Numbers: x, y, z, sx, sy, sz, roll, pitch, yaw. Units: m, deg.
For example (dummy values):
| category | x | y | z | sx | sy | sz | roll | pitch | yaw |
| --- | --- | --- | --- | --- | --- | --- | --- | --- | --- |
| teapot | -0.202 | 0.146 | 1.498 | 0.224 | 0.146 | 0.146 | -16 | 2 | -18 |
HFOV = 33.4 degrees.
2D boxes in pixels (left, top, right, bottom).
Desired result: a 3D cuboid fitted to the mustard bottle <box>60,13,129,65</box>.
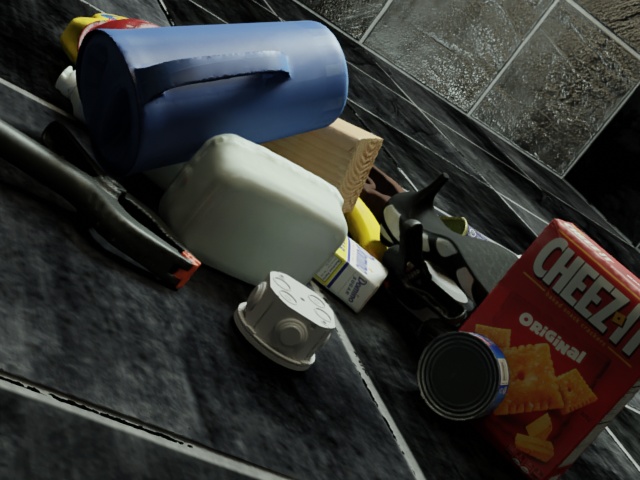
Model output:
| category | x | y | z | sx | sy | sz | roll | pitch | yaw |
| --- | --- | --- | --- | --- | --- | --- | --- | --- | --- |
| mustard bottle | -0.249 | -0.238 | 1.314 | 0.096 | 0.058 | 0.191 | 36 | 15 | -6 |

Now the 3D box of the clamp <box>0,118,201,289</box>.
| category | x | y | z | sx | sy | sz | roll | pitch | yaw |
| --- | --- | --- | --- | --- | --- | --- | --- | --- | --- |
| clamp | -0.187 | -0.039 | 0.906 | 0.210 | 0.036 | 0.164 | 39 | 9 | -3 |

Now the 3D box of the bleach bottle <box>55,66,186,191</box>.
| category | x | y | z | sx | sy | sz | roll | pitch | yaw |
| --- | --- | --- | --- | --- | --- | --- | --- | --- | --- |
| bleach bottle | -0.161 | -0.094 | 1.082 | 0.251 | 0.068 | 0.102 | 35 | 17 | 1 |

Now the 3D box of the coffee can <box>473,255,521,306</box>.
| category | x | y | z | sx | sy | sz | roll | pitch | yaw |
| --- | --- | --- | --- | --- | --- | --- | --- | --- | --- |
| coffee can | 0.286 | 0.102 | 1.416 | 0.102 | 0.103 | 0.140 | 19 | 24 | -49 |

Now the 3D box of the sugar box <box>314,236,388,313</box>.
| category | x | y | z | sx | sy | sz | roll | pitch | yaw |
| --- | --- | --- | --- | --- | --- | --- | --- | --- | --- |
| sugar box | -0.007 | 0.001 | 1.172 | 0.176 | 0.048 | 0.093 | 37 | 15 | 3 |

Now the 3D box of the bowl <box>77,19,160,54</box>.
| category | x | y | z | sx | sy | sz | roll | pitch | yaw |
| --- | --- | --- | --- | --- | --- | --- | --- | --- | --- |
| bowl | -0.190 | -0.188 | 1.188 | 0.162 | 0.055 | 0.162 | 36 | 38 | -34 |

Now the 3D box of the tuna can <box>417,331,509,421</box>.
| category | x | y | z | sx | sy | sz | roll | pitch | yaw |
| --- | --- | --- | --- | --- | --- | --- | --- | --- | --- |
| tuna can | 0.140 | 0.132 | 1.037 | 0.086 | 0.086 | 0.033 | 45 | 16 | 26 |

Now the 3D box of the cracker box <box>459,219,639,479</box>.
| category | x | y | z | sx | sy | sz | roll | pitch | yaw |
| --- | --- | --- | --- | --- | --- | --- | --- | --- | --- |
| cracker box | 0.229 | 0.112 | 1.050 | 0.164 | 0.214 | 0.072 | 44 | 17 | 24 |

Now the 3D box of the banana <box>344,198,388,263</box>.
| category | x | y | z | sx | sy | sz | roll | pitch | yaw |
| --- | --- | --- | --- | --- | --- | --- | --- | --- | --- |
| banana | 0.051 | -0.013 | 1.355 | 0.069 | 0.037 | 0.198 | 32 | 19 | -34 |

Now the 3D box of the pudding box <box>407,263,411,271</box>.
| category | x | y | z | sx | sy | sz | roll | pitch | yaw |
| --- | --- | --- | --- | --- | --- | --- | --- | --- | --- |
| pudding box | 0.130 | 0.023 | 1.428 | 0.090 | 0.039 | 0.113 | 27 | 17 | -30 |

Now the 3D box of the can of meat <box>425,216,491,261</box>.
| category | x | y | z | sx | sy | sz | roll | pitch | yaw |
| --- | --- | --- | --- | --- | --- | --- | --- | --- | --- |
| can of meat | 0.169 | 0.015 | 1.329 | 0.083 | 0.057 | 0.102 | 33 | -16 | -30 |

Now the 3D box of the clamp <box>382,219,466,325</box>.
| category | x | y | z | sx | sy | sz | roll | pitch | yaw |
| --- | --- | --- | --- | --- | --- | --- | --- | --- | --- |
| clamp | 0.101 | 0.031 | 1.181 | 0.120 | 0.039 | 0.172 | 71 | -16 | -7 |

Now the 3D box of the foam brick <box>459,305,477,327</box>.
| category | x | y | z | sx | sy | sz | roll | pitch | yaw |
| --- | --- | --- | --- | --- | --- | --- | --- | --- | --- |
| foam brick | 0.216 | 0.095 | 1.330 | 0.051 | 0.078 | 0.053 | 42 | 16 | 10 |

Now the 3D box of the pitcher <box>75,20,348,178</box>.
| category | x | y | z | sx | sy | sz | roll | pitch | yaw |
| --- | --- | --- | --- | --- | --- | --- | --- | --- | --- |
| pitcher | -0.091 | -0.143 | 0.998 | 0.242 | 0.145 | 0.149 | -14 | 44 | -32 |

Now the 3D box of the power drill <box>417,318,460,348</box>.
| category | x | y | z | sx | sy | sz | roll | pitch | yaw |
| --- | --- | --- | --- | --- | --- | --- | --- | --- | --- |
| power drill | 0.220 | 0.111 | 1.209 | 0.184 | 0.057 | 0.187 | 34 | 44 | 11 |

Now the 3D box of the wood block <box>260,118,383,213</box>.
| category | x | y | z | sx | sy | sz | roll | pitch | yaw |
| --- | --- | --- | --- | --- | --- | --- | --- | --- | --- |
| wood block | -0.049 | -0.112 | 1.165 | 0.206 | 0.091 | 0.090 | 27 | 13 | 16 |
